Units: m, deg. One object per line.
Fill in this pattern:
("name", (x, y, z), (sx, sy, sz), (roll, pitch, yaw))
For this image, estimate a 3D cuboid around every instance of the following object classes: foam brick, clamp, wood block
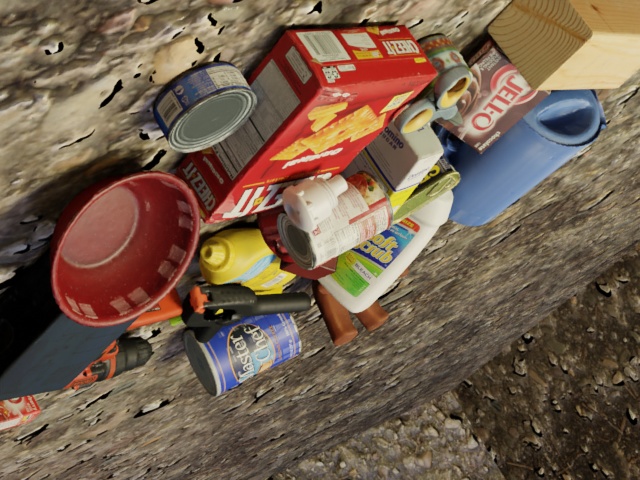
("foam brick", (-0.008, 0.002, 1.264), (0.051, 0.078, 0.053), (21, 157, -25))
("clamp", (-0.103, 0.084, 1.317), (0.164, 0.036, 0.210), (-18, 165, 6))
("wood block", (0.290, -0.227, 1.175), (0.205, 0.091, 0.090), (-10, 152, -50))

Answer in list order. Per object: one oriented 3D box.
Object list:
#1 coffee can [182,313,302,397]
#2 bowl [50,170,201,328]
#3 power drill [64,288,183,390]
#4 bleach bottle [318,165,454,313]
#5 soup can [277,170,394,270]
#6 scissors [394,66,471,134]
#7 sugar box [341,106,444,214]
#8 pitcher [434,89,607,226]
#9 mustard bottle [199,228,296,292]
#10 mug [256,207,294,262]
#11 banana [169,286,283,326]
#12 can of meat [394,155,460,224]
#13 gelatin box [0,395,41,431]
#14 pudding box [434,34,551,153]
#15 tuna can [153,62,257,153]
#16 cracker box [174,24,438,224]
("coffee can", (-0.112, 0.149, 1.532), (0.140, 0.103, 0.103), (-25, 162, -22))
("bowl", (-0.190, -0.001, 0.984), (0.161, 0.055, 0.162), (-29, 137, -32))
("power drill", (-0.244, 0.116, 1.285), (0.184, 0.057, 0.188), (-11, 154, -48))
("bleach bottle", (0.090, -0.015, 1.396), (0.067, 0.102, 0.251), (-29, 162, -50))
("soup can", (0.016, -0.020, 1.095), (0.102, 0.068, 0.069), (-28, 163, -22))
("scissors", (0.115, -0.124, 1.090), (0.096, 0.016, 0.202), (-35, 169, -5))
("sugar box", (0.065, -0.082, 1.195), (0.048, 0.093, 0.176), (-20, 161, -35))
("pitcher", (0.225, -0.118, 1.344), (0.144, 0.149, 0.243), (-39, 174, -35))
("mustard bottle", (-0.091, 0.023, 1.284), (0.096, 0.058, 0.191), (-30, 165, 17))
("mug", (-0.019, -0.020, 1.179), (0.082, 0.117, 0.093), (-14, 133, 23))
("banana", (-0.112, 0.074, 1.444), (0.197, 0.037, 0.070), (-12, 176, -43))
("can of meat", (0.102, -0.082, 1.275), (0.102, 0.084, 0.057), (-32, 163, 4))
("gelatin box", (-0.359, 0.165, 1.167), (0.030, 0.089, 0.073), (-44, 160, 32))
("pudding box", (0.185, -0.162, 1.188), (0.090, 0.039, 0.114), (32, 128, -21))
("tuna can", (-0.099, -0.114, 0.917), (0.086, 0.034, 0.086), (-29, 163, -10))
("cracker box", (-0.015, -0.109, 1.013), (0.163, 0.072, 0.214), (-15, 157, -46))
